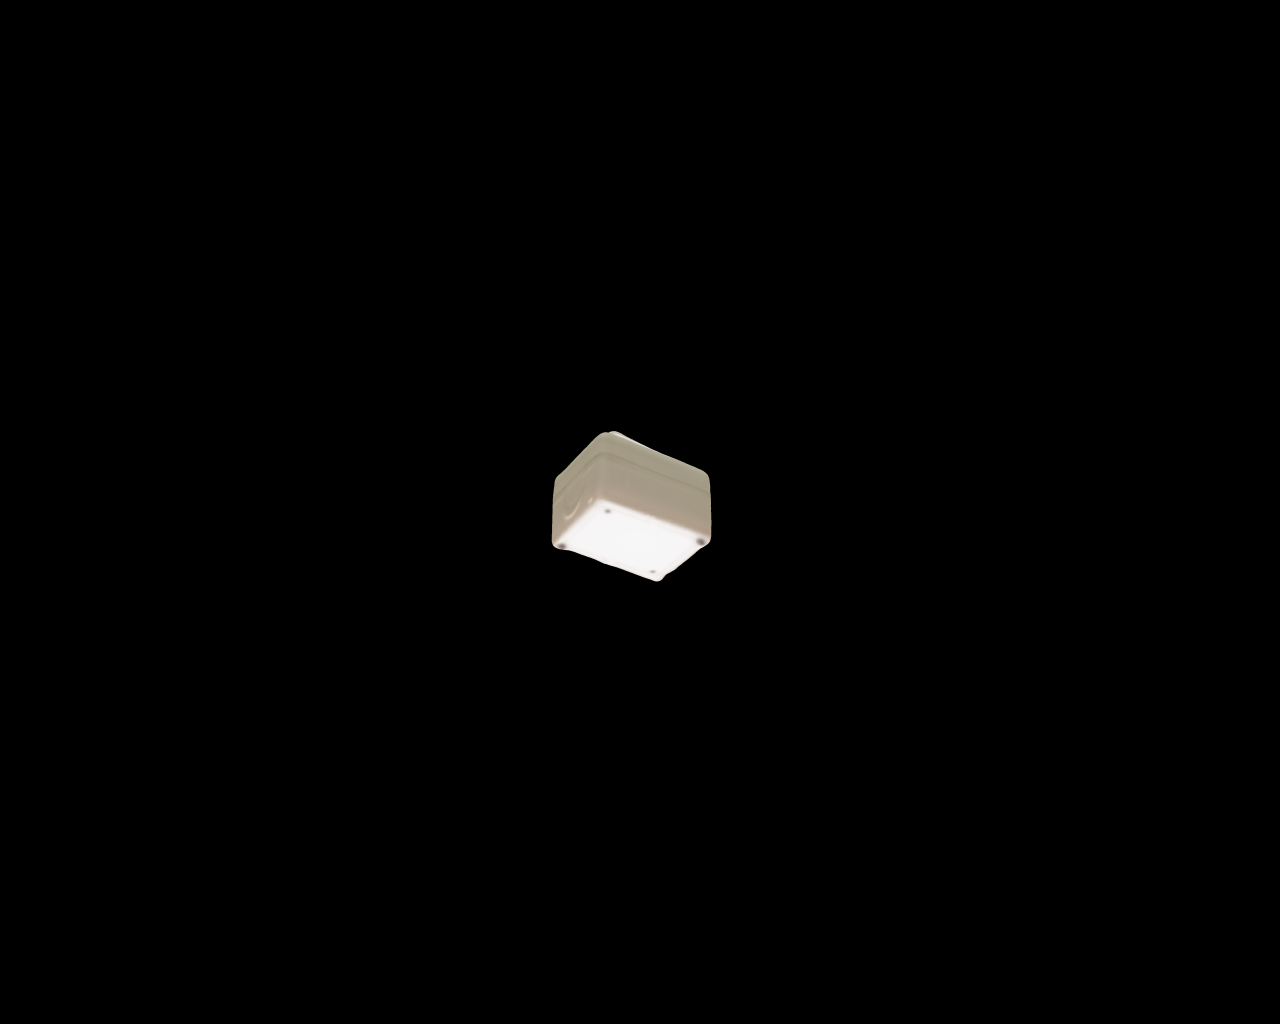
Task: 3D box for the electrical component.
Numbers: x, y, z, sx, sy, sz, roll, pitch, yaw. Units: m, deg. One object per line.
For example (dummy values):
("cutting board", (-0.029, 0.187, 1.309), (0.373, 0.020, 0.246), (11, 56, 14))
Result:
("electrical component", (0.001, -0.003, 0.650), (0.096, 0.061, 0.061), (21, -40, -26))
